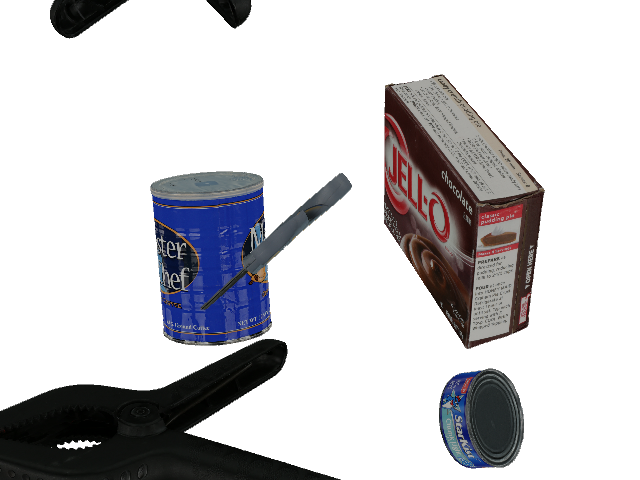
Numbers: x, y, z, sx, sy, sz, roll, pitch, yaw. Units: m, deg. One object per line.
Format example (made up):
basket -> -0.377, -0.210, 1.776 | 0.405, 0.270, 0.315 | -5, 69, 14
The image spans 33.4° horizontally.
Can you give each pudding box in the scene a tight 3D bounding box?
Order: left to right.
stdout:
pudding box -> 0.067, -0.017, 0.535 | 0.039, 0.090, 0.113 | -16, 41, -15

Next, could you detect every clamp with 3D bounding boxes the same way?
clamp -> -0.096, 0.104, 0.596 | 0.210, 0.036, 0.164 | 0, 24, -9
clamp -> -0.085, -0.180, 0.672 | 0.120, 0.171, 0.039 | 9, -42, 11

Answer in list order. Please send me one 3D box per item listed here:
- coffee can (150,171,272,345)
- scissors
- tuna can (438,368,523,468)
coffee can -> -0.100, 0.014, 0.983 | 0.103, 0.140, 0.103 | -3, 14, 0
scissors -> -0.052, 0.018, 0.800 | 0.202, 0.016, 0.096 | -41, 1, 32
tuna can -> 0.142, 0.157, 0.939 | 0.034, 0.086, 0.085 | -14, -10, 41
